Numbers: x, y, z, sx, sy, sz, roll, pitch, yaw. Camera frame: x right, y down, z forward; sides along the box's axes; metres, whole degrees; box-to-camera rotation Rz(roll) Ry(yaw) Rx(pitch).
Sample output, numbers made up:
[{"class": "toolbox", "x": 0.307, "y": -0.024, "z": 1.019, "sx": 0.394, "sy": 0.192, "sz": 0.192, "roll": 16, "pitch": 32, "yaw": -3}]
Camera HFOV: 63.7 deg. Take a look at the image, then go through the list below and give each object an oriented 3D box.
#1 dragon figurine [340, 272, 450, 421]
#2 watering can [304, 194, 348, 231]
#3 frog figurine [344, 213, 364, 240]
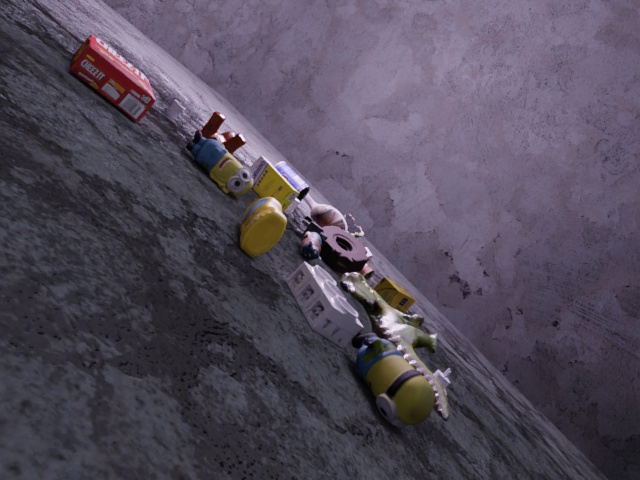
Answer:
[{"class": "dragon figurine", "x": 0.120, "y": 0.166, "z": 1.012, "sx": 0.241, "sy": 0.122, "sz": 0.414, "roll": 42, "pitch": 5, "yaw": -12}, {"class": "watering can", "x": 0.006, "y": -0.099, "z": 1.959, "sx": 0.348, "sy": 0.103, "sz": 0.225, "roll": 44, "pitch": 7, "yaw": 2}, {"class": "frog figurine", "x": 0.102, "y": -0.019, "z": 2.162, "sx": 0.137, "sy": 0.125, "sz": 0.156, "roll": 36, "pitch": -30, "yaw": 2}]
